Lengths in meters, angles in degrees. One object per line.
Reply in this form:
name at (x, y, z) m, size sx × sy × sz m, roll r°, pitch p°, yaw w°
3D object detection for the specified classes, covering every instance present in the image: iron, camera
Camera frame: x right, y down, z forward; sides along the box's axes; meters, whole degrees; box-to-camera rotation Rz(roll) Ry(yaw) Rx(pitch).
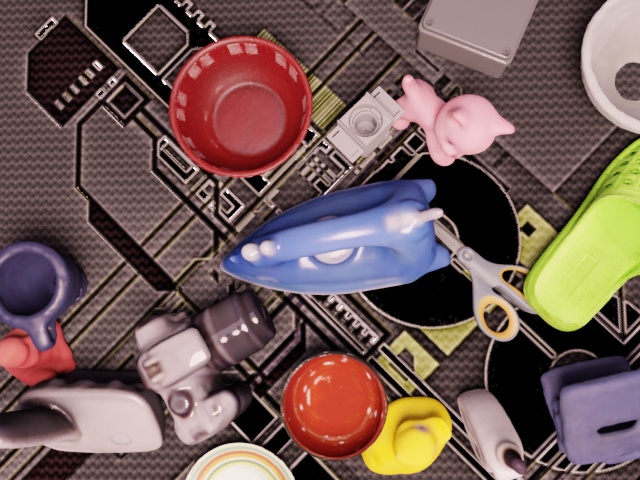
iron at (0.005, 0.002, 0.595) m, size 0.258 × 0.141 × 0.119 m, roll -12°, pitch 84°, yaw 3°
camera at (-0.113, 0.126, 0.614) m, size 0.137 × 0.101 × 0.143 m, roll -30°, pitch 84°, yaw 2°

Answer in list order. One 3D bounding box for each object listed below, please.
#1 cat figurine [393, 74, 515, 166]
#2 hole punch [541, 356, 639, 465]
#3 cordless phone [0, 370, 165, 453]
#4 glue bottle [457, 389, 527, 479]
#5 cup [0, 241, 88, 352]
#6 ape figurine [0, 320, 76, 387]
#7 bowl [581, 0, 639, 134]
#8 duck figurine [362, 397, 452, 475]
cat figurine at (0.135, -0.131, 0.608) m, size 0.127 × 0.118 × 0.067 m, roll 39°, pitch 89°, yaw 7°
hole punch at (0.296, 0.178, 0.584) m, size 0.108 × 0.091 × 0.101 m, roll -14°, pitch 84°, yaw 3°
cordless phone at (-0.249, 0.189, 0.577) m, size 0.147 × 0.185 × 0.094 m, roll -4°, pitch 85°, yaw 4°
glue bottle at (0.170, 0.195, 0.550) m, size 0.037 × 0.173 × 0.078 m, roll -17°, pitch 84°, yaw 3°
cup at (-0.298, 0.062, 0.636) m, size 0.091 × 0.095 × 0.118 m, roll -18°, pitch 84°, yaw 3°
ape figurine at (-0.323, 0.124, 0.634) m, size 0.076 × 0.092 × 0.078 m, roll 16°, pitch 87°, yaw 6°
bowl at (0.355, -0.185, 0.617) m, size 0.167 × 0.075 × 0.167 m, roll 0°, pitch 85°, yaw 4°
duck figurine at (0.092, 0.212, 0.599) m, size 0.104 × 0.086 × 0.077 m, roll -29°, pitch 84°, yaw 2°
